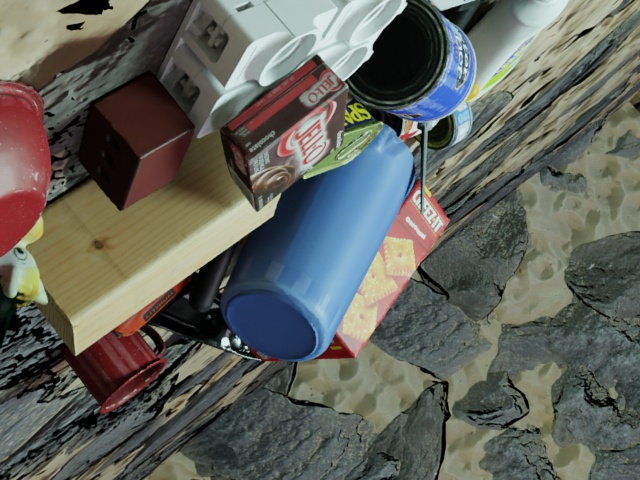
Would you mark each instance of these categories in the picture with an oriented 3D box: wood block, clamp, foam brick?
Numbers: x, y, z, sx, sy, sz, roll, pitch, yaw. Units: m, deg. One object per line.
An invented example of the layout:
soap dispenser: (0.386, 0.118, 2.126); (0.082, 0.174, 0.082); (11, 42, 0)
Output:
wood block: (-0.137, -0.013, 0.852); (0.205, 0.091, 0.090); (-36, 169, -22)
clamp: (-0.074, -0.043, 1.055); (0.210, 0.036, 0.164); (113, 1, -49)
foam brick: (-0.129, -0.068, 0.748); (0.051, 0.053, 0.078); (-34, 168, -31)
clamp: (0.154, -0.249, 1.056); (0.120, 0.039, 0.171); (-50, 170, 22)

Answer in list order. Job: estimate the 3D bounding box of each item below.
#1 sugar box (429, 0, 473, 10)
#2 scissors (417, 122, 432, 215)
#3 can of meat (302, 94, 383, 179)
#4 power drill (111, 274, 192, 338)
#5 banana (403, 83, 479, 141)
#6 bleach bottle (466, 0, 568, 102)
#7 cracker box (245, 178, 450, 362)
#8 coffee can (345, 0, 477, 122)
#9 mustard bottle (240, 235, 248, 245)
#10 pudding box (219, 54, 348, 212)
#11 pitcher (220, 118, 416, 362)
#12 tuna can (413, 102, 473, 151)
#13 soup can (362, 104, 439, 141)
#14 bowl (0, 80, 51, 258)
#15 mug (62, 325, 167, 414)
sugar box: (0.121, -0.236, 0.881); (0.093, 0.048, 0.176); (-15, 180, 16)
scissors: (0.105, -0.131, 1.101); (0.016, 0.202, 0.096); (3, -172, -5)
can of meat: (-0.005, -0.109, 0.942); (0.058, 0.084, 0.101); (-47, 168, 32)
power drill: (-0.159, 0.012, 0.994); (0.184, 0.057, 0.188); (-41, 169, -17)
banana: (0.115, -0.148, 1.274); (0.198, 0.069, 0.037); (-47, -156, 58)
bleach bottle: (0.203, -0.228, 1.152); (0.102, 0.068, 0.251); (-40, 178, -10)
cracker box: (0.023, 0.036, 1.166); (0.164, 0.072, 0.213); (-11, -147, 50)
coffee can: (0.080, -0.163, 0.966); (0.103, 0.103, 0.140); (-43, 170, 14)
mustard bottle: (-0.023, -0.049, 1.223); (0.192, 0.058, 0.096); (-43, -176, 14)
pudding box: (-0.025, -0.075, 0.777); (0.090, 0.039, 0.113); (-38, 170, -10)
pitcher: (-0.007, 0.001, 1.039); (0.242, 0.145, 0.149); (-63, 144, -40)
tuna can: (0.143, -0.153, 1.304); (0.033, 0.086, 0.086); (-32, 167, -34)
soup can: (0.086, -0.144, 1.182); (0.069, 0.068, 0.102); (-47, 168, 35)
bowl: (-0.216, -0.019, 0.630); (0.162, 0.055, 0.162); (-39, 171, -8)
mug: (-0.223, 0.128, 1.189); (0.117, 0.081, 0.093); (-30, 166, -45)
